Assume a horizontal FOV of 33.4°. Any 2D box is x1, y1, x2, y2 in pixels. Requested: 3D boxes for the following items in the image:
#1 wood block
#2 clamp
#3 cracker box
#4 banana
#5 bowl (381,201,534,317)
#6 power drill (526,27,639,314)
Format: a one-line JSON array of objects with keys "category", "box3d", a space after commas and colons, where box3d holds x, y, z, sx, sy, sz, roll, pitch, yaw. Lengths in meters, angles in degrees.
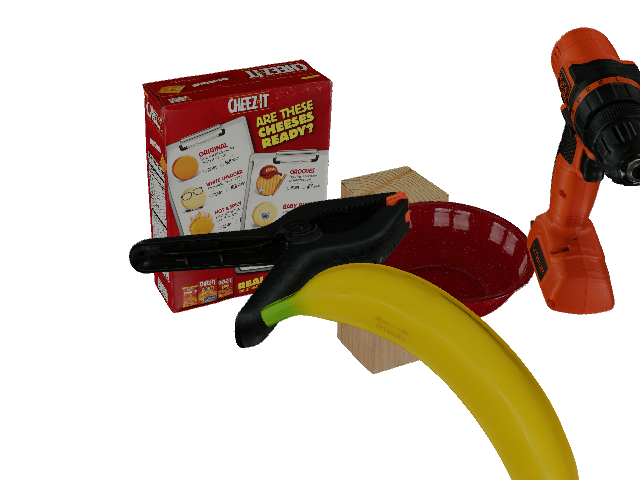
[{"category": "wood block", "box3d": [0.078, 0.034, 1.205, 0.090, 0.206, 0.090, -14, 32, -24]}, {"category": "clamp", "box3d": [-0.025, 0.005, 0.783, 0.209, 0.036, 0.165, -25, 33, -35]}, {"category": "cracker box", "box3d": [-0.078, -0.052, 1.010, 0.164, 0.214, 0.072, -13, 33, -23]}, {"category": "banana", "box3d": [0.065, 0.068, 0.554, 0.198, 0.070, 0.037, 36, 18, 13]}, {"category": "bowl", "box3d": [0.115, 0.028, 0.988, 0.162, 0.055, 0.162, 2, 35, -2]}, {"category": "power drill", "box3d": [0.199, -0.040, 0.781, 0.057, 0.188, 0.184, 2, 35, 0]}]
